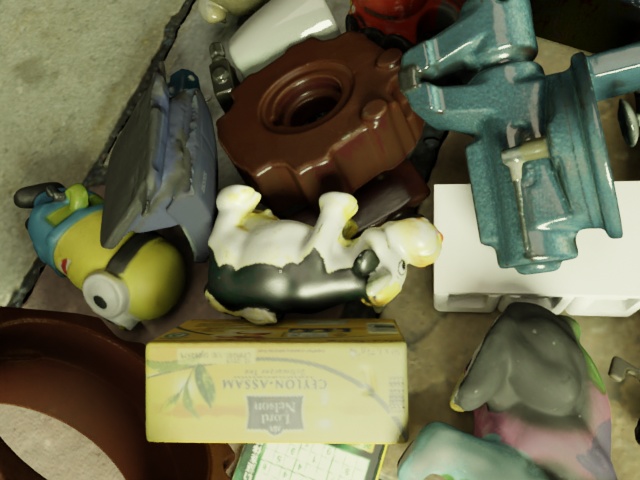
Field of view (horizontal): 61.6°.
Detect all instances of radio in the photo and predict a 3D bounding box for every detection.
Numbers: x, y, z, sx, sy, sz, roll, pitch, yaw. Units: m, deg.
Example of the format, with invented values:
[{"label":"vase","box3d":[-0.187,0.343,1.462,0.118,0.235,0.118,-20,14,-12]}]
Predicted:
[{"label":"radio","box3d":[0.218,-0.276,0.522,0.230,0.073,0.131,27,75,18]}]

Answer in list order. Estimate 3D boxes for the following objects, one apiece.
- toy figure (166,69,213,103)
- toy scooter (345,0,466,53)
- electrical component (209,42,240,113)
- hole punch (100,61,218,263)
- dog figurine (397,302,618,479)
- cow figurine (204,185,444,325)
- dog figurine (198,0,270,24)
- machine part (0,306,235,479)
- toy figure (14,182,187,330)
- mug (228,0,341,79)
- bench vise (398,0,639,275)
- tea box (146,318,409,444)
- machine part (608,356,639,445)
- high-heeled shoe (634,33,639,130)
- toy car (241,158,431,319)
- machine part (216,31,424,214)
[{"label":"toy figure","box3d":[-0.154,-0.098,0.529,0.058,0.064,0.154,3,70,23]},{"label":"toy scooter","box3d":[0.095,-0.192,0.508,0.184,0.075,0.135,27,70,17]},{"label":"electrical component","box3d":[-0.090,-0.146,0.535,0.021,0.063,0.094,-16,67,5]},{"label":"hole punch","box3d":[-0.115,-0.052,0.434,0.092,0.116,0.142,16,54,-28]},{"label":"dog figurine","box3d":[0.167,0.167,0.336,0.219,0.108,0.191,36,76,18]},{"label":"cow figurine","box3d":[0.000,0.018,0.387,0.168,0.068,0.098,6,68,17]},{"label":"dog figurine","box3d":[-0.022,-0.292,0.572,0.191,0.121,0.172,19,106,1]},{"label":"machine part","box3d":[-0.167,0.140,0.357,0.201,0.201,0.087,41,93,23]},{"label":"toy figure","box3d":[-0.200,0.005,0.489,0.180,0.082,0.089,37,79,25]},{"label":"mug","box3d":[-0.039,-0.208,0.546,0.107,0.080,0.110,-27,41,6]},{"label":"bench vise","box3d":[0.181,-0.097,0.348,0.241,0.128,0.223,-11,70,28]},{"label":"tea box","box3d":[-0.026,0.095,0.384,0.170,0.098,0.068,-2,90,5]},{"label":"machine part","box3d":[0.297,0.148,0.329,0.243,0.079,0.079,33,78,23]},{"label":"high-heeled shoe","box3d":[0.272,-0.040,0.410,0.086,0.145,0.249,4,50,-7]},{"label":"toy car","box3d":[-0.001,-0.001,0.464,0.202,0.053,0.089,-30,61,2]},{"label":"machine part","box3d":[-0.005,-0.106,0.461,0.179,0.056,0.179,-14,50,17]}]
